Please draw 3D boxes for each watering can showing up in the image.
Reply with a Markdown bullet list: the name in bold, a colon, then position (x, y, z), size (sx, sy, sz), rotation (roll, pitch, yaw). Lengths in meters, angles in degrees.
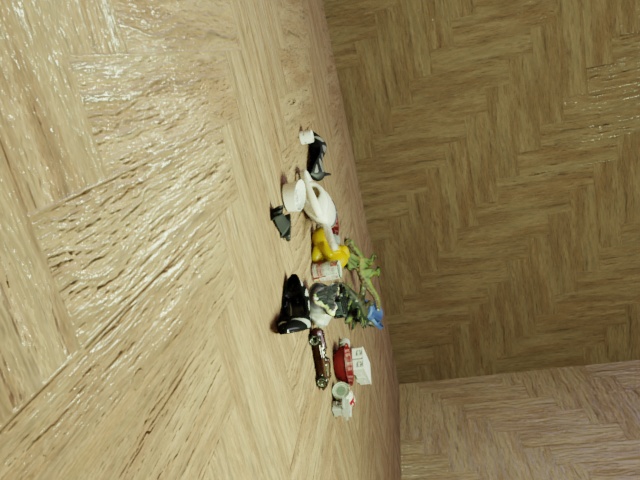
- **watering can**: position (0.006, -0.094, 1.875), size (0.104, 0.353, 0.222), rotation (-25, -20, 8)

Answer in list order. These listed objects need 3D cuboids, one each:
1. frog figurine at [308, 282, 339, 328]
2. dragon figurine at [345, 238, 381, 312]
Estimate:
- **frog figurine**: position (-0.008, 0.220, 1.699), size (0.123, 0.140, 0.156), rotation (2, -32, -24)
- **dragon figurine**: position (0.202, 0.159, 2.660), size (0.241, 0.420, 0.120), rotation (24, -50, -37)
